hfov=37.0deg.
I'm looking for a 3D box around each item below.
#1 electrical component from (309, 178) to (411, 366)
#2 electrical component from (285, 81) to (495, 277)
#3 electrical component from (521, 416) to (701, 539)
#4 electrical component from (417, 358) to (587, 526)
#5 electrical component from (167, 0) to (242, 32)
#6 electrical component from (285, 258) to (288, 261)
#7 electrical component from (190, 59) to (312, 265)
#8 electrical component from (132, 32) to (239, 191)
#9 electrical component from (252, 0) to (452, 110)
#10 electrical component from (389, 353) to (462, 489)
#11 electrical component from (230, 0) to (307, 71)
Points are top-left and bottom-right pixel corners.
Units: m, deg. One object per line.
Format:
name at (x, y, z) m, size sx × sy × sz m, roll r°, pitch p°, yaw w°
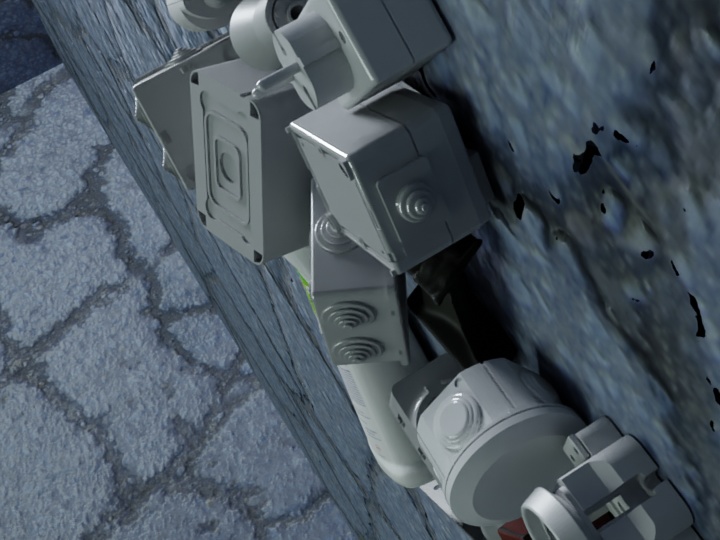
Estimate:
electrical component at (0.000, 0.000, 0.629) m, size 0.099 × 0.048 × 0.099 m, roll 77°, pitch -171°, yaw -57°
electrical component at (0.018, -0.045, 0.493) m, size 0.096 × 0.061 × 0.061 m, roll 39°, pitch 157°, yaw 61°
electrical component at (0.113, 0.116, 0.501) m, size 0.078 × 0.057 × 0.058 m, roll 55°, pitch 168°, yaw 23°
electrical component at (0.073, 0.089, 0.554) m, size 0.051 × 0.080 × 0.080 m, roll 57°, pitch 170°, yaw 45°
electrical component at (-0.102, -0.182, 0.718) m, size 0.043 × 0.043 × 0.081 m, roll 63°, pitch 169°, yaw -18°
electrical component at (-0.059, -0.038, 0.926) m, size 0.035 × 0.035 × 0.061 m, roll 41°, pitch 156°, yaw 59°
electrical component at (-0.060, -0.071, 0.672) m, size 0.078 × 0.057 × 0.113 m, roll 33°, pitch 133°, yaw 40°
electrical component at (-0.106, -0.115, 0.775) m, size 0.099 × 0.100 × 0.048 m, roll 63°, pitch -179°, yaw -16°
electrical component at (-0.012, -0.093, 0.458) m, size 0.047 × 0.077 × 0.066 m, roll 61°, pitch 169°, yaw -5°
electrical component at (0.063, 0.107, 0.718) m, size 0.089 × 0.050 × 0.055 m, roll 57°, pitch 169°, yaw 16°
electrical component at (-0.043, -0.135, 0.588) m, size 0.044 × 0.044 × 0.065 m, roll 62°, pitch 164°, yaw -12°
